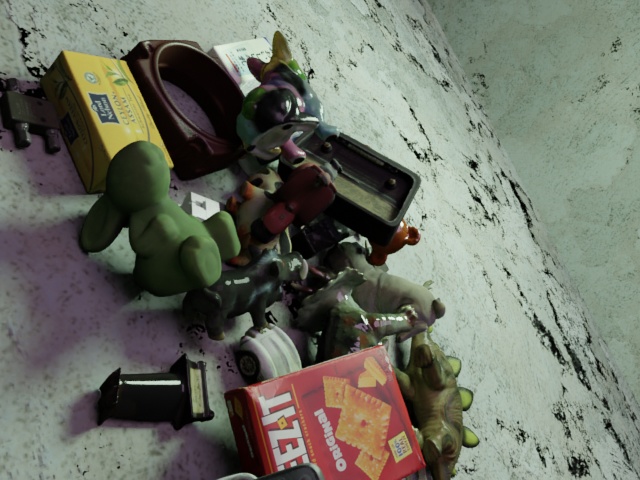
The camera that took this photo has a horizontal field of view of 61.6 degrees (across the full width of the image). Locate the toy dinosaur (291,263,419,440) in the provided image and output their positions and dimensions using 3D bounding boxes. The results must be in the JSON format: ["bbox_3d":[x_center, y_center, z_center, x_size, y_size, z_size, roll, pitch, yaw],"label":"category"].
[{"bbox_3d":[0.045,0.202,0.801,0.192,0.131,0.405,15,58,-27],"label":"toy dinosaur"}]

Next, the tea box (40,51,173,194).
[{"bbox_3d":[-0.275,-0.150,0.695,0.098,0.068,0.169,-16,78,-58],"label":"tea box"}]

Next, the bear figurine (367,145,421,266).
[{"bbox_3d":[0.096,-0.061,1.014,0.131,0.120,0.196,44,20,-49],"label":"bear figurine"}]

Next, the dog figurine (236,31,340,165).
[{"bbox_3d":[-0.073,-0.235,0.853,0.191,0.108,0.219,5,56,-51],"label":"dog figurine"}]

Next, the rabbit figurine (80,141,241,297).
[{"bbox_3d":[-0.192,-0.030,0.626,0.170,0.159,0.121,69,27,-19],"label":"rabbit figurine"}]

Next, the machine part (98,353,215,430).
[{"bbox_3d":[-0.176,0.168,0.591,0.138,0.039,0.084,14,61,-51],"label":"machine part"}]

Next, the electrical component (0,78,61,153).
[{"bbox_3d":[-0.344,-0.149,0.642,0.063,0.021,0.094,3,60,-53],"label":"electrical component"}]

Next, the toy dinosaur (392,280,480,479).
[{"bbox_3d":[0.199,0.263,0.970,0.198,0.105,0.471,35,47,-45],"label":"toy dinosaur"}]

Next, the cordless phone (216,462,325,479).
[{"bbox_3d":[-0.050,0.295,0.517,0.088,0.184,0.146,8,57,-56],"label":"cordless phone"}]

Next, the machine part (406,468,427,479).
[{"bbox_3d":[0.144,0.445,0.757,0.079,0.079,0.243,33,40,-34],"label":"machine part"}]

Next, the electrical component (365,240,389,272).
[{"bbox_3d":[0.110,0.037,1.084,0.102,0.045,0.078,-15,74,-57],"label":"electrical component"}]

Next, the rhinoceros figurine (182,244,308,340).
[{"bbox_3d":[-0.095,0.058,0.710,0.073,0.112,0.190,28,26,32],"label":"rhinoceros figurine"}]

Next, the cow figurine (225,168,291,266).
[{"bbox_3d":[-0.081,-0.038,0.851,0.127,0.085,0.195,24,43,-35],"label":"cow figurine"}]

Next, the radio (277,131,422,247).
[{"bbox_3d":[0.051,-0.101,0.926,0.230,0.073,0.131,32,59,9],"label":"radio"}]

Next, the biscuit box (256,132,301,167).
[{"bbox_3d":[-0.057,-0.195,0.996,0.059,0.063,0.202,55,31,-1],"label":"biscuit box"}]

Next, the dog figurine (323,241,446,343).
[{"bbox_3d":[0.111,0.075,0.944,0.190,0.172,0.121,63,20,-5],"label":"dog figurine"}]

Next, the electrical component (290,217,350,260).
[{"bbox_3d":[-0.002,-0.003,0.916,0.119,0.075,0.047,-30,88,-41],"label":"electrical component"}]

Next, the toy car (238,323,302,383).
[{"bbox_3d":[-0.043,0.205,0.722,0.073,0.056,0.201,-18,79,-57],"label":"toy car"}]

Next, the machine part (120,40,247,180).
[{"bbox_3d":[-0.199,-0.204,0.829,0.201,0.087,0.201,58,33,-1],"label":"machine part"}]

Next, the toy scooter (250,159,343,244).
[{"bbox_3d":[-0.016,-0.071,0.771,0.075,0.135,0.184,47,38,-6],"label":"toy scooter"}]
